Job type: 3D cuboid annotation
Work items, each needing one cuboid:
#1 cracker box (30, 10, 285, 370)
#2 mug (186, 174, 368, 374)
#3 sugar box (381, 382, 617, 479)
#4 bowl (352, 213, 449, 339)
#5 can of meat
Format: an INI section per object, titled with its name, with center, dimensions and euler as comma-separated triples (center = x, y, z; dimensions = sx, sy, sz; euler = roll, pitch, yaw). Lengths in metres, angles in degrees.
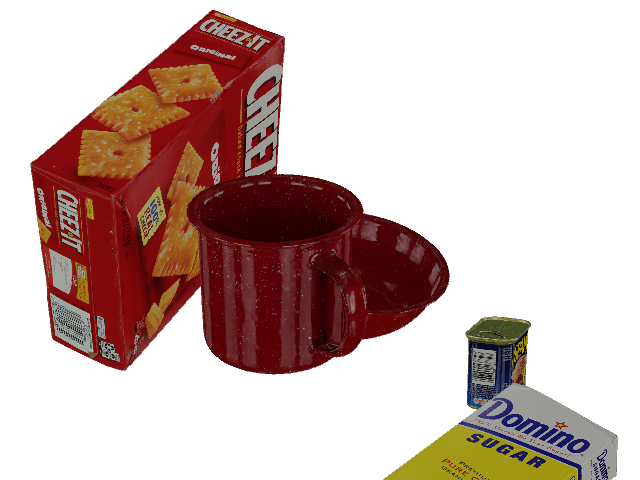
[cracker box]
center = -0.104, -0.037, 0.750
dimensions = 0.072, 0.164, 0.213
euler = 23, 46, 17
[mug]
center = -0.016, 0.022, 0.570
dimensions = 0.093, 0.081, 0.117
euler = -21, 33, -37
[sugar box]
center = 0.110, 0.169, 0.719
dimensions = 0.176, 0.048, 0.093
euler = -32, 39, -29
[bowl]
center = 0.027, 0.037, 0.927
dimensions = 0.162, 0.055, 0.162
euler = 7, 30, -4
[can of meat]
center = 0.196, 0.137, 1.179
dimensions = 0.057, 0.084, 0.102
euler = 5, 10, 22
